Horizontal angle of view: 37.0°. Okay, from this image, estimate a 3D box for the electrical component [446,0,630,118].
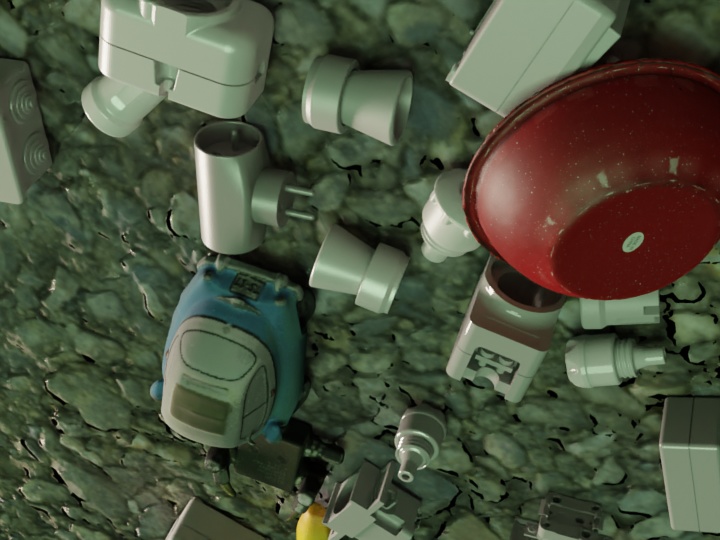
[{"bbox_3d":[0.092,-0.120,0.561,0.061,0.061,0.096,30,132,-4],"label":"electrical component"}]

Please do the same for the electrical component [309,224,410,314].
[{"bbox_3d":[0.000,0.000,0.707,0.055,0.045,0.045,22,132,3],"label":"electrical component"}]

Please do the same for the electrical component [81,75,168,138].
[{"bbox_3d":[-0.146,-0.112,0.679,0.046,0.040,0.040,-32,111,31],"label":"electrical component"}]

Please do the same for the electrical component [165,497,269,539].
[{"bbox_3d":[-0.130,0.261,0.959,0.096,0.061,0.061,30,132,-4],"label":"electrical component"}]

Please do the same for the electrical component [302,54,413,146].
[{"bbox_3d":[-0.001,-0.100,0.627,0.055,0.045,0.045,14,131,12],"label":"electrical component"}]

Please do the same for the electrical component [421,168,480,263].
[{"bbox_3d":[0.058,-0.029,0.663,0.048,0.048,0.062,29,139,-3],"label":"electrical component"}]

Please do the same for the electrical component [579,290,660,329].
[{"bbox_3d":[0.160,0.016,0.661,0.046,0.040,0.040,-2,127,17],"label":"electrical component"}]

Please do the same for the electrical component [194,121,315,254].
[{"bbox_3d":[-0.066,-0.049,0.694,0.079,0.043,0.077,12,131,12],"label":"electrical component"}]

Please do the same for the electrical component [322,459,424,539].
[{"bbox_3d":[0.012,0.193,0.861,0.064,0.042,0.081,33,133,-11],"label":"electrical component"}]

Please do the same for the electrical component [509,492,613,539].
[{"bbox_3d":[0.155,0.205,0.815,0.081,0.042,0.063,12,127,11],"label":"electrical component"}]

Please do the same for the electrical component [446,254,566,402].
[{"bbox_3d":[0.093,0.025,0.660,0.050,0.089,0.055,22,132,4],"label":"electrical component"}]

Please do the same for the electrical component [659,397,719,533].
[{"bbox_3d":[0.243,0.130,0.714,0.076,0.047,0.083,-2,126,23],"label":"electrical component"}]

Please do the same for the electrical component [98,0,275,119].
[{"bbox_3d":[-0.102,-0.137,0.630,0.095,0.053,0.059,20,132,5],"label":"electrical component"}]

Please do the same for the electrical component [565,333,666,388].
[{"bbox_3d":[0.166,0.057,0.695,0.061,0.035,0.035,-7,124,24],"label":"electrical component"}]

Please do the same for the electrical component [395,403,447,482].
[{"bbox_3d":[0.041,0.128,0.783,0.035,0.061,0.035,11,130,13],"label":"electrical component"}]

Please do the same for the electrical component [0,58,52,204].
[{"bbox_3d":[-0.264,-0.099,0.729,0.100,0.048,0.099,10,130,14],"label":"electrical component"}]
